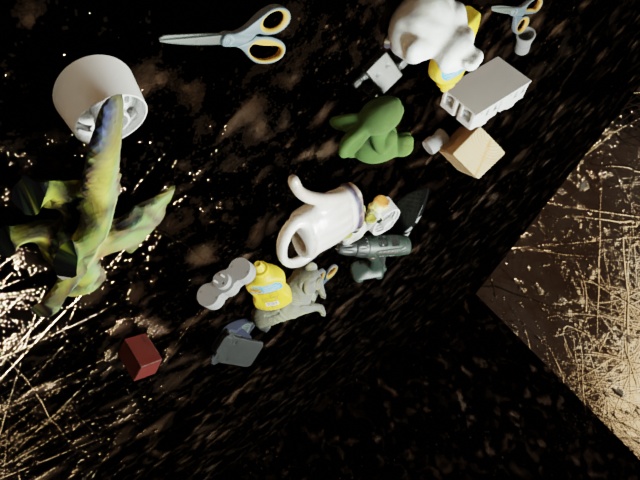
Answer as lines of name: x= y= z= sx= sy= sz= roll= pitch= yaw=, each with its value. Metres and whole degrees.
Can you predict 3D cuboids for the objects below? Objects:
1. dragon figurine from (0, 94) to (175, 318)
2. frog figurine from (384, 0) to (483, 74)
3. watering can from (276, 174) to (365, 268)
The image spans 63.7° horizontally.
dragon figurine: x=-0.300 y=-0.038 z=0.731 sx=0.405 sy=0.122 sz=0.246 roll=-48 pitch=177 yaw=23
frog figurine: x=0.197 y=-0.343 z=0.869 sx=0.138 sy=0.162 sz=0.120 roll=-34 pitch=153 yaw=-15
watering can: x=0.003 y=-0.057 z=1.126 sx=0.227 sy=0.105 sz=0.339 roll=-31 pitch=155 yaw=-25
